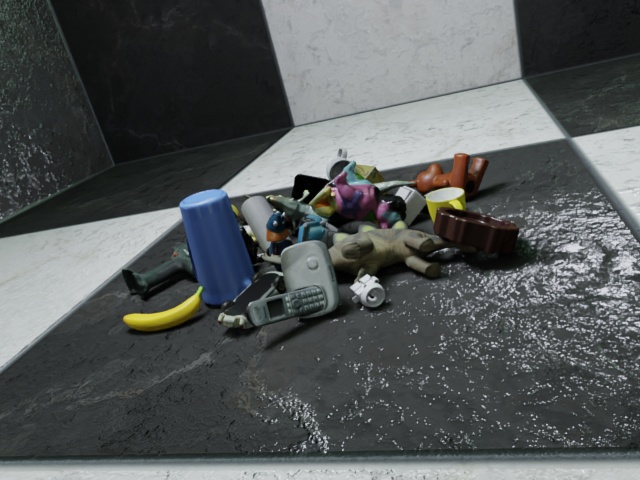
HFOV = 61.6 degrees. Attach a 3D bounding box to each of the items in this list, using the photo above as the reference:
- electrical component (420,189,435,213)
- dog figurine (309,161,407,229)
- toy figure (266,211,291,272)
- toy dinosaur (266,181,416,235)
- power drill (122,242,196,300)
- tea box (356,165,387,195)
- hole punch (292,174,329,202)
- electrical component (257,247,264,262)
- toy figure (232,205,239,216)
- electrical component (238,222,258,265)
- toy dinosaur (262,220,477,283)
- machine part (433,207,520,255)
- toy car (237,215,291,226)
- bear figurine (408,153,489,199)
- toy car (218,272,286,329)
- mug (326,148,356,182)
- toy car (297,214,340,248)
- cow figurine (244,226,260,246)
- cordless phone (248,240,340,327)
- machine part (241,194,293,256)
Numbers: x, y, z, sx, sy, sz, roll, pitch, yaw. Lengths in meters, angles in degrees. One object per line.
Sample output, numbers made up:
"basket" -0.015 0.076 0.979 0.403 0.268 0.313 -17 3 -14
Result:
"electrical component" 0.319 -0.098 1.401 0.075 0.047 0.119 -29 25 -31
"dog figurine" 0.105 -0.072 1.324 0.191 0.219 0.108 -43 2 31
"toy figure" -0.097 0.005 1.272 0.058 0.154 0.064 -12 22 -1
"toy dinosaur" 0.054 -0.102 1.513 0.405 0.131 0.192 -15 20 -17
"power drill" -0.412 0.076 1.431 0.207 0.085 0.232 -20 23 -35
"tea box" 0.122 -0.177 1.647 0.068 0.098 0.170 -51 31 -15
"hole punch" -0.025 -0.140 1.626 0.142 0.115 0.092 12 13 4
"electrical component" -0.155 0.038 1.414 0.094 0.021 0.063 -13 21 2
"toy figure" -0.315 -0.050 1.651 0.082 0.089 0.180 6 26 33
"electrical component" -0.221 0.026 1.334 0.115 0.134 0.058 -9 42 10
"toy dinosaur" 0.097 0.030 1.162 0.472 0.105 0.198 -4 14 4
"machine part" 0.319 -0.022 1.110 0.179 0.056 0.179 11 14 -3
"toy car" -0.166 -0.061 1.628 0.202 0.053 0.089 -2 19 21
"bear figurine" 0.348 -0.178 1.488 0.120 0.131 0.196 6 11 -34
"toy car" -0.135 0.126 1.133 0.074 0.056 0.202 4 29 28
"mug" 0.054 -0.218 1.585 0.081 0.109 0.107 -1 18 -14
"toy car" -0.003 -0.004 1.329 0.103 0.109 0.162 10 12 3
"cow figurine" -0.206 -0.015 1.518 0.167 0.068 0.098 -5 17 16
"cordless phone" -0.062 0.086 1.033 0.184 0.146 0.089 -12 -3 -27
"machine part" -0.140 -0.033 1.399 0.079 0.079 0.243 -22 55 -18
